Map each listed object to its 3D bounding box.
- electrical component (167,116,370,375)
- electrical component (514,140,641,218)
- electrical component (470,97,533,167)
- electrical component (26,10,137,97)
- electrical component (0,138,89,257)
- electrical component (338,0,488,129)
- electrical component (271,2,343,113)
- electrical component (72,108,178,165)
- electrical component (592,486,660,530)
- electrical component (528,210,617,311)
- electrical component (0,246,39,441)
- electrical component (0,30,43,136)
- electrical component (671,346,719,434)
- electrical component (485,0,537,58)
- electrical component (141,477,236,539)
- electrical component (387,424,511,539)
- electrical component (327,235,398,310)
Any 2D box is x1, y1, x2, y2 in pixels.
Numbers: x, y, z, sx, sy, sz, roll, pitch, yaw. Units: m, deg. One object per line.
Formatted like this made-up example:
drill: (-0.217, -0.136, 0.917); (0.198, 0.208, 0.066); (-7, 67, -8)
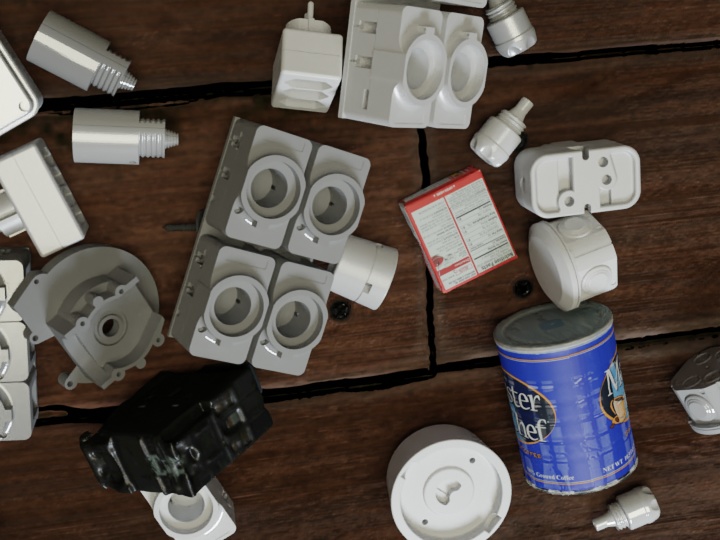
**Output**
electrical component: (-0.071, -0.017, 0.868); (0.105, 0.060, 0.186); (14, 97, -30)
electrical component: (0.183, -0.079, 0.918); (0.095, 0.059, 0.053); (-7, 105, -8)
electrical component: (0.123, -0.119, 0.912); (0.035, 0.035, 0.061); (39, 92, -16)
electrical component: (-0.213, -0.163, 0.840); (0.081, 0.043, 0.043); (27, 98, -14)
electrical component: (-0.271, -0.050, 0.856); (0.076, 0.047, 0.083); (-25, 106, -3)
electrical component: (0.051, -0.206, 0.837); (0.105, 0.060, 0.186); (-7, 109, -48)
electrical component: (-0.042, -0.175, 0.859); (0.047, 0.065, 0.076); (5, 74, -11)
electrical component: (-0.186, -0.106, 0.858); (0.081, 0.043, 0.043); (1, 103, -10)
electrical component: (0.250, 0.230, 1.018); (0.061, 0.035, 0.035); (-23, 106, 0)
electrical component: (0.182, -0.009, 0.925); (0.051, 0.080, 0.080); (-21, 106, -10)
electrical component: (-0.312, 0.061, 0.868); (0.089, 0.061, 0.150); (-1, 104, -9)
electrical component: (-0.304, -0.153, 0.820); (0.078, 0.057, 0.113); (-30, 106, -1)
electrical component: (0.328, 0.108, 0.979); (0.080, 0.080, 0.051); (-33, 101, 0)
electrical component: (0.120, -0.209, 0.889); (0.035, 0.035, 0.061); (-30, 104, -1)
electrical component: (-0.151, 0.195, 0.931); (0.050, 0.055, 0.089); (-31, 106, -1)
electrical component: (0.075, 0.191, 0.965); (0.108, 0.060, 0.108); (-2, 104, -9)
electrical component: (0.000, 0.000, 0.910); (0.047, 0.055, 0.055); (20, 99, -10)
